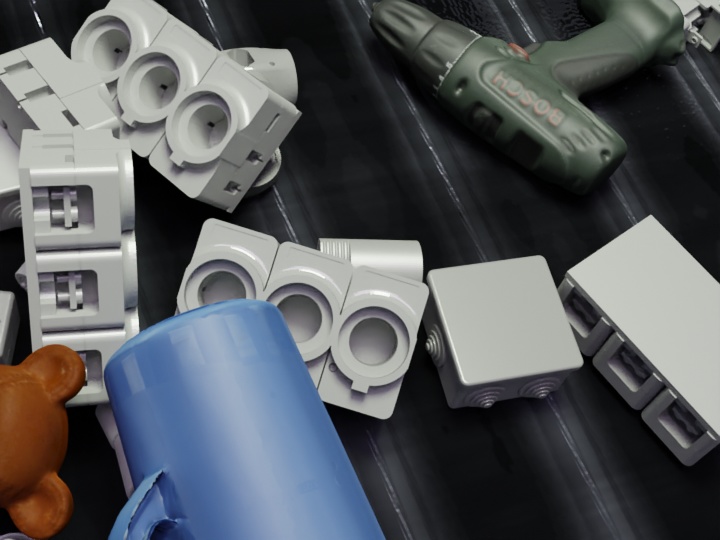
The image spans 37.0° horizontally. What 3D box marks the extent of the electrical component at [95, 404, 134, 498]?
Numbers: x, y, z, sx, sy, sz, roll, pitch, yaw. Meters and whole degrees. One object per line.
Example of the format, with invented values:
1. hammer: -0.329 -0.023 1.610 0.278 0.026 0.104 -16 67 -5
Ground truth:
1. electrical component: -0.138 0.105 0.671 0.044 0.044 0.065 -23 62 -22

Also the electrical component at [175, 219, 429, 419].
1. electrical component: -0.040 0.031 0.700 0.150 0.061 0.089 17 87 0

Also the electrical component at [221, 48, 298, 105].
1. electrical component: -0.085 -0.134 0.811 0.077 0.043 0.079 -11 35 -16

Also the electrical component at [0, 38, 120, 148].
1. electrical component: -0.201 -0.105 0.718 0.056 0.050 0.089 -29 67 -29

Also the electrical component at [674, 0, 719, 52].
1. electrical component: 0.280 -0.226 0.945 0.064 0.042 0.081 -35 71 -25

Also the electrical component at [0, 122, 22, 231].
1. electrical component: -0.248 -0.076 0.749 0.100 0.048 0.099 -18 62 -24

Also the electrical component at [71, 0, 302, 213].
1. electrical component: -0.131 -0.123 0.760 0.150 0.062 0.089 39 97 21

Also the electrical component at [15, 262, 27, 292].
1. electrical component: -0.201 -0.009 0.727 0.044 0.044 0.065 29 64 7

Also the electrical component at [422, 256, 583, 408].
1. electrical component: 0.094 0.044 0.746 0.100 0.048 0.099 -8 61 -15

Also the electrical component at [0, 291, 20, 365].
1. electrical component: -0.262 0.029 0.671 0.083 0.075 0.047 6 59 -7

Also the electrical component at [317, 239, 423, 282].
1. electrical component: 0.000 0.000 0.757 0.081 0.043 0.043 1 60 -10

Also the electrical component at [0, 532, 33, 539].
1. electrical component: -0.196 0.169 0.609 0.043 0.062 0.043 5 59 -8

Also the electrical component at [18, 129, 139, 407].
1. electrical component: -0.168 -0.003 0.653 0.062 0.150 0.089 -3 22 -14

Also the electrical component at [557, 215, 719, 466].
1. electrical component: 0.216 0.050 0.757 0.089 0.061 0.150 -31 70 -25
